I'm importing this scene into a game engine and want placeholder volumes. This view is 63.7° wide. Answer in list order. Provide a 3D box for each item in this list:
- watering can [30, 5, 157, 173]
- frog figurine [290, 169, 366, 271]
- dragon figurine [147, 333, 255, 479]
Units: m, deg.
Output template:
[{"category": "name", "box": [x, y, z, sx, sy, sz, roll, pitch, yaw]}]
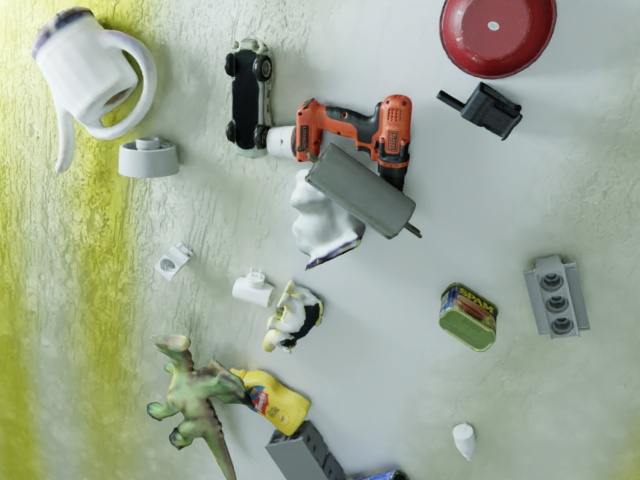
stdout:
[{"category": "watering can", "box": [-0.445, -0.276, 0.948, 0.344, 0.223, 0.106, -28, 11, 28]}, {"category": "frog figurine", "box": [0.003, -0.045, 0.901, 0.124, 0.160, 0.135, -16, -11, -47]}, {"category": "dragon figurine", "box": [-0.243, 0.367, 1.134, 0.239, 0.408, 0.124, -31, 10, 38]}]
